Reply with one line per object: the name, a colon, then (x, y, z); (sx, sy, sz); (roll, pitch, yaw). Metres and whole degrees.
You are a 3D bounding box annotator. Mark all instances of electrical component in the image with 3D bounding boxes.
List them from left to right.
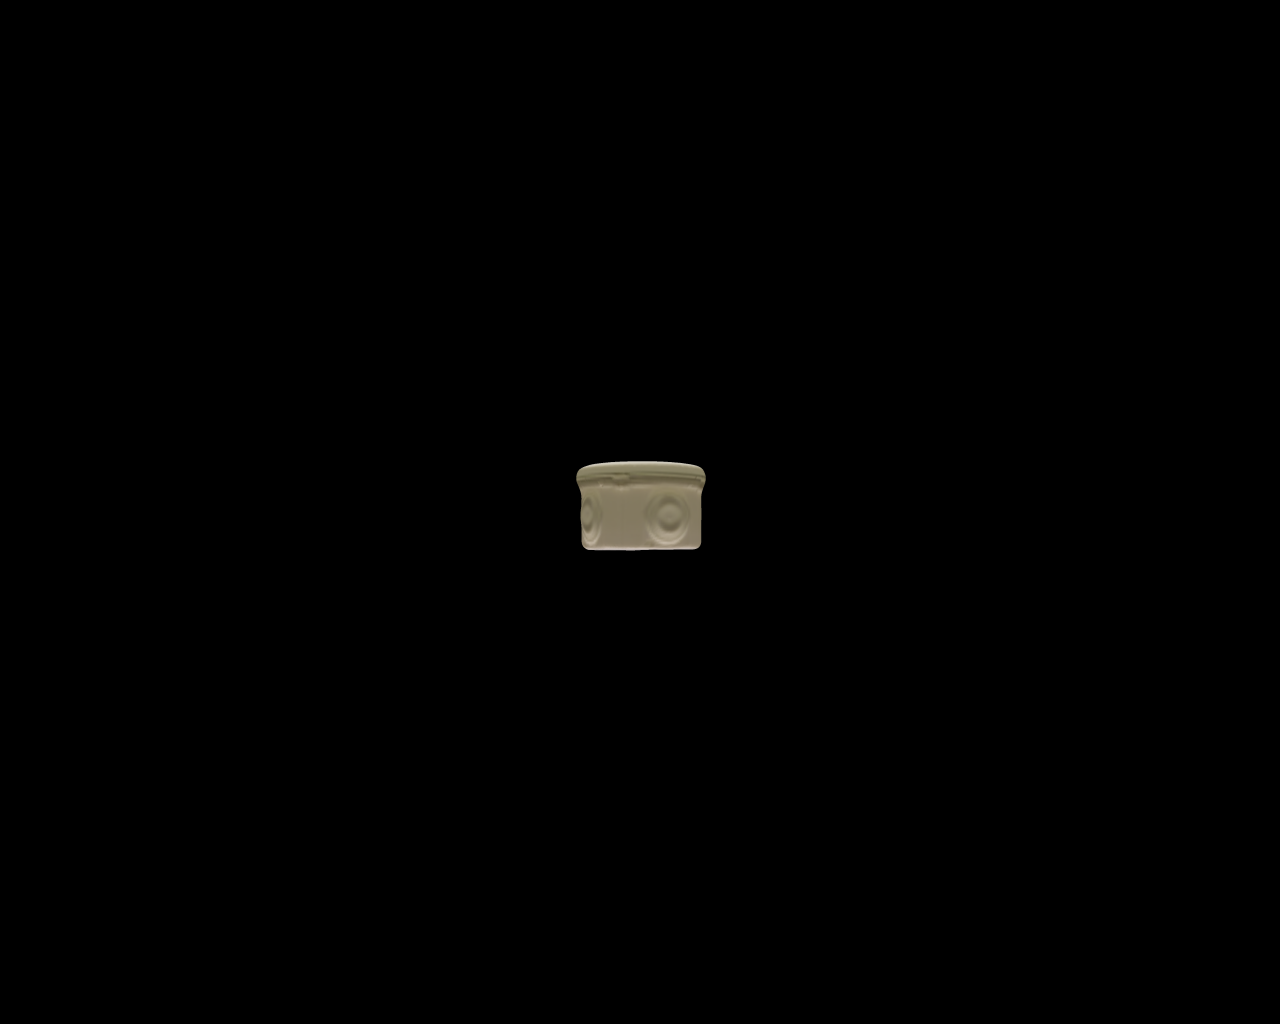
electrical component: (0.001, -0.003, 0.650); (0.080, 0.051, 0.080); (0, -3, 0)
